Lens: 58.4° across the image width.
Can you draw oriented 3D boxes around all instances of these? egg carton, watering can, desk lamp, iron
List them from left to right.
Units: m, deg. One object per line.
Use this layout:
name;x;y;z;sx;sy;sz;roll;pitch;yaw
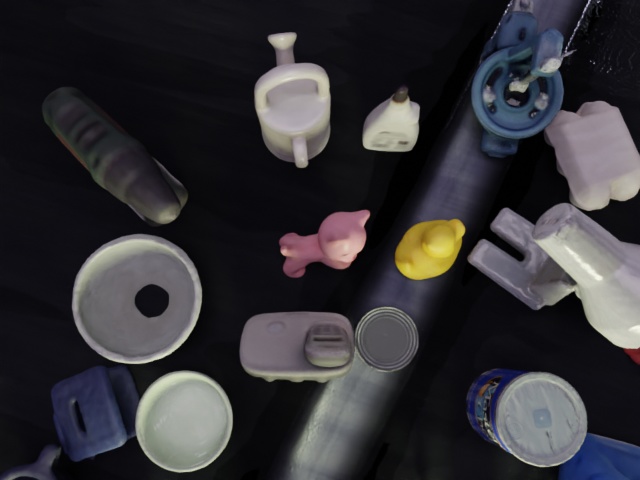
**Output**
watering can;-0.039;-0.187;0.754;0.101;0.194;0.173;-31;81;-6
desk lamp;0.311;0.035;0.706;0.203;0.213;0.118;35;81;6
egg carton;0.385;-0.120;0.809;0.107;0.069;0.150;-19;80;-4
iron;0.410;0.317;0.690;0.258;0.141;0.119;12;79;2

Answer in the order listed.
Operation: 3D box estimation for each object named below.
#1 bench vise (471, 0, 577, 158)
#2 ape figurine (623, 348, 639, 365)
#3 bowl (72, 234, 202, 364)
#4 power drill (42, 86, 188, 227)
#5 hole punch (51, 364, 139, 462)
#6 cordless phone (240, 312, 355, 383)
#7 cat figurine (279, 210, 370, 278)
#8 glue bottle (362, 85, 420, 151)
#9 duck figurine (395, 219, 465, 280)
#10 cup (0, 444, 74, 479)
bench vise;0.256;-0.235;0.753;0.121;0.220;0.207;-10;79;-2
ape figurine;0.457;0.152;0.747;0.076;0.092;0.078;-4;79;-1
bowl;-0.233;0.080;0.763;0.167;0.075;0.167;0;79;0
power drill;-0.239;-0.086;0.726;0.229;0.208;0.076;42;82;7
hole punch;-0.289;0.222;0.727;0.101;0.091;0.108;-21;80;-4
cordless phone;-0.028;0.130;0.699;0.147;0.185;0.094;-3;79;-1
cat figurine;0.007;0.003;0.758;0.128;0.118;0.067;-13;80;-3
glue bottle;0.100;-0.163;0.761;0.078;0.173;0.037;5;79;1
duck figurine;0.152;0.008;0.774;0.104;0.086;0.077;-34;81;-6
cup;-0.340;0.305;0.709;0.091;0.095;0.118;20;80;4
